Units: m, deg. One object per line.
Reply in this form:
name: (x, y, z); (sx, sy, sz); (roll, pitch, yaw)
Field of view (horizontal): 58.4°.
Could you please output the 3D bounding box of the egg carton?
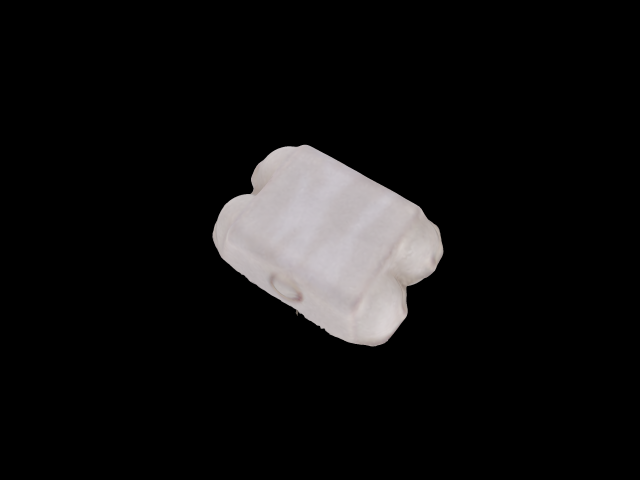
egg carton: (0.004, 0.001, 0.400); (0.150, 0.069, 0.107); (30, 67, 14)
